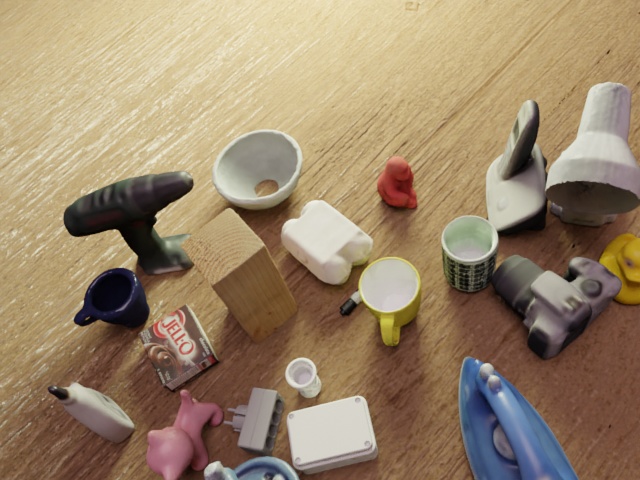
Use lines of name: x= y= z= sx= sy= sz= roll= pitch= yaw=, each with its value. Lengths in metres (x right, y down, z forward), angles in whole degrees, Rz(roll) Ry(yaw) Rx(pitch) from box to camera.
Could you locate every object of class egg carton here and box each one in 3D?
egg carton: x=0.009 y=0.003 z=0.940 sx=0.107 sy=0.069 sz=0.150 roll=-43 pitch=59 yaw=-15

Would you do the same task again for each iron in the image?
iron: x=0.233 y=0.238 z=0.699 sx=0.118 sy=0.142 sz=0.258 roll=-21 pitch=56 yaw=0

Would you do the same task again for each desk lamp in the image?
desk lamp: x=0.396 y=-0.107 z=0.833 sx=0.117 sy=0.214 sz=0.203 roll=11 pitch=62 yaw=19

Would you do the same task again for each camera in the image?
camera: x=0.323 y=0.069 z=0.808 sx=0.143 sy=0.101 sz=0.136 roll=-38 pitch=58 yaw=-11

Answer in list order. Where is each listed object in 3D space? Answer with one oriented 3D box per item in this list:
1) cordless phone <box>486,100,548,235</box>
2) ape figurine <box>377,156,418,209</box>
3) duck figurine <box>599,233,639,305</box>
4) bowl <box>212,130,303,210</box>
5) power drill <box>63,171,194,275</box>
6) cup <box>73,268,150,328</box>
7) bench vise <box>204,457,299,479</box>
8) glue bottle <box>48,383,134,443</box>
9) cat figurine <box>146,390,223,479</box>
cordless phone: x=0.305 y=-0.107 z=0.872 sx=0.094 sy=0.185 sz=0.147 roll=-3 pitch=58 yaw=11
ape figurine: x=0.132 y=-0.103 z=0.965 sx=0.076 sy=0.092 sz=0.078 roll=22 pitch=66 yaw=24
duck figurine: x=0.444 y=0.029 z=0.814 sx=0.077 sy=0.086 sz=0.104 roll=3 pitch=59 yaw=15
bowl: x=-0.105 y=-0.115 z=1.037 sx=0.167 sy=0.075 sz=0.167 roll=-6 pitch=57 yaw=9
power drill: x=-0.284 y=-0.027 z=0.943 sx=0.229 sy=0.209 sz=0.075 roll=-10 pitch=57 yaw=7
cup: x=-0.330 y=0.113 z=0.934 sx=0.118 sy=0.095 sz=0.091 roll=-38 pitch=58 yaw=-11
bench vise: x=-0.053 y=0.329 z=0.660 sx=0.206 sy=0.220 sz=0.122 roll=31 pitch=70 yaw=27
glue bottle: x=-0.330 y=0.235 z=0.811 sx=0.078 sy=0.173 sz=0.037 roll=36 pitch=72 yaw=29
cat figurine: x=-0.195 y=0.272 z=0.790 sx=0.067 sy=0.118 sz=0.128 roll=3 pitch=59 yaw=15
